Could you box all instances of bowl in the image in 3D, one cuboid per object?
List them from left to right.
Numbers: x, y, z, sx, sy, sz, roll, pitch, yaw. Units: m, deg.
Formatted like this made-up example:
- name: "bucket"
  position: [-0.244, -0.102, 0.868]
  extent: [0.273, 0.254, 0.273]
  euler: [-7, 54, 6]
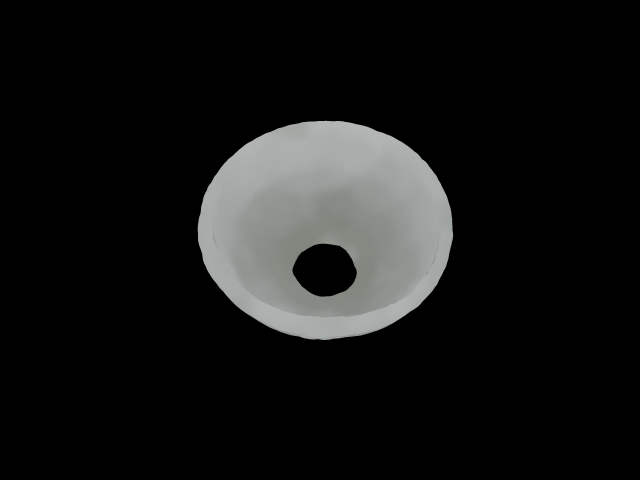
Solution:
- name: "bowl"
  position: [0.004, 0.001, 0.400]
  extent: [0.167, 0.075, 0.167]
  euler: [0, 58, 0]
